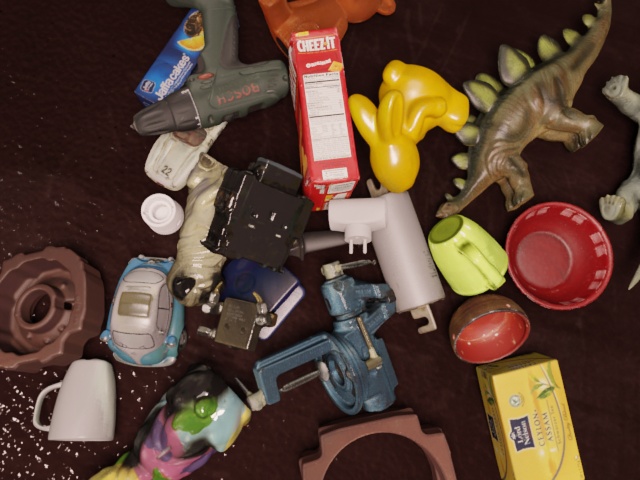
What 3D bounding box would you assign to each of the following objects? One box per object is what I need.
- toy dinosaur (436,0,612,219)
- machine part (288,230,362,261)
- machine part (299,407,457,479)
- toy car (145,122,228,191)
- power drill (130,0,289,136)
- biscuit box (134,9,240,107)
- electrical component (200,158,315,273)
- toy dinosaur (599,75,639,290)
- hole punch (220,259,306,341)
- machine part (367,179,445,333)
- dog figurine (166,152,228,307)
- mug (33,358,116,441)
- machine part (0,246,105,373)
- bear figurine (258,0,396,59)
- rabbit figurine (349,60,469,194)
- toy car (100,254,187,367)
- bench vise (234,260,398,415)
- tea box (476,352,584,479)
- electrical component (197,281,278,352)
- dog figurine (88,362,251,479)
[{"bbox_3d":[0.327,-0.206,0.824,0.198,0.105,0.471,45,82,5],"label":"toy dinosaur"},{"bbox_3d":[-0.002,-0.002,0.790,0.139,0.084,0.039,-8,113,-10],"label":"machine part"},{"bbox_3d":[0.081,0.341,0.729,0.201,0.087,0.201,-11,81,-6],"label":"machine part"},{"bbox_3d":[-0.190,-0.169,0.820,0.073,0.056,0.201,29,81,3],"label":"toy car"},{"bbox_3d":[-0.169,-0.263,0.765,0.232,0.086,0.207,-12,84,-12],"label":"power drill"},{"bbox_3d":[-0.203,-0.282,0.836,0.059,0.063,0.202,29,80,4],"label":"biscuit box"},{"bbox_3d":[-0.076,-0.034,0.688,0.115,0.058,0.134,19,93,-38],"label":"electrical component"},{"bbox_3d":[0.527,-0.124,0.814,0.192,0.131,0.404,6,93,-26],"label":"toy dinosaur"},{"bbox_3d":[-0.093,0.073,0.768,0.116,0.092,0.142,38,84,8],"label":"hole punch"},{"bbox_3d":[0.121,0.017,0.790,0.079,0.079,0.243,-17,80,-5],"label":"machine part"},{"bbox_3d":[-0.168,-0.015,0.767,0.121,0.172,0.190,33,92,-26],"label":"dog figurine"},{"bbox_3d":[-0.331,0.220,0.740,0.110,0.080,0.107,0,67,4],"label":"mug"},{"bbox_3d":[-0.384,0.096,0.746,0.179,0.056,0.179,-4,70,12],"label":"machine part"},{"bbox_3d":[0.019,-0.359,0.829,0.196,0.132,0.120,-36,82,-2],"label":"bear figurine"},{"bbox_3d":[0.119,-0.155,0.752,0.122,0.162,0.173,7,72,41],"label":"rabbit figurine"},{"bbox_3d":[-0.242,0.098,0.749,0.109,0.103,0.161,7,82,-2],"label":"toy car"},{"bbox_3d":[0.005,0.149,0.730,0.241,0.129,0.223,-20,103,-25],"label":"bench vise"},{"bbox_3d":[0.291,0.253,0.751,0.098,0.068,0.169,-14,90,-6],"label":"tea box"},{"bbox_3d":[-0.109,0.101,0.698,0.102,0.045,0.078,16,77,21],"label":"electrical component"},{"bbox_3d":[-0.201,0.273,0.688,0.108,0.191,0.219,44,66,-1],"label":"dog figurine"}]
